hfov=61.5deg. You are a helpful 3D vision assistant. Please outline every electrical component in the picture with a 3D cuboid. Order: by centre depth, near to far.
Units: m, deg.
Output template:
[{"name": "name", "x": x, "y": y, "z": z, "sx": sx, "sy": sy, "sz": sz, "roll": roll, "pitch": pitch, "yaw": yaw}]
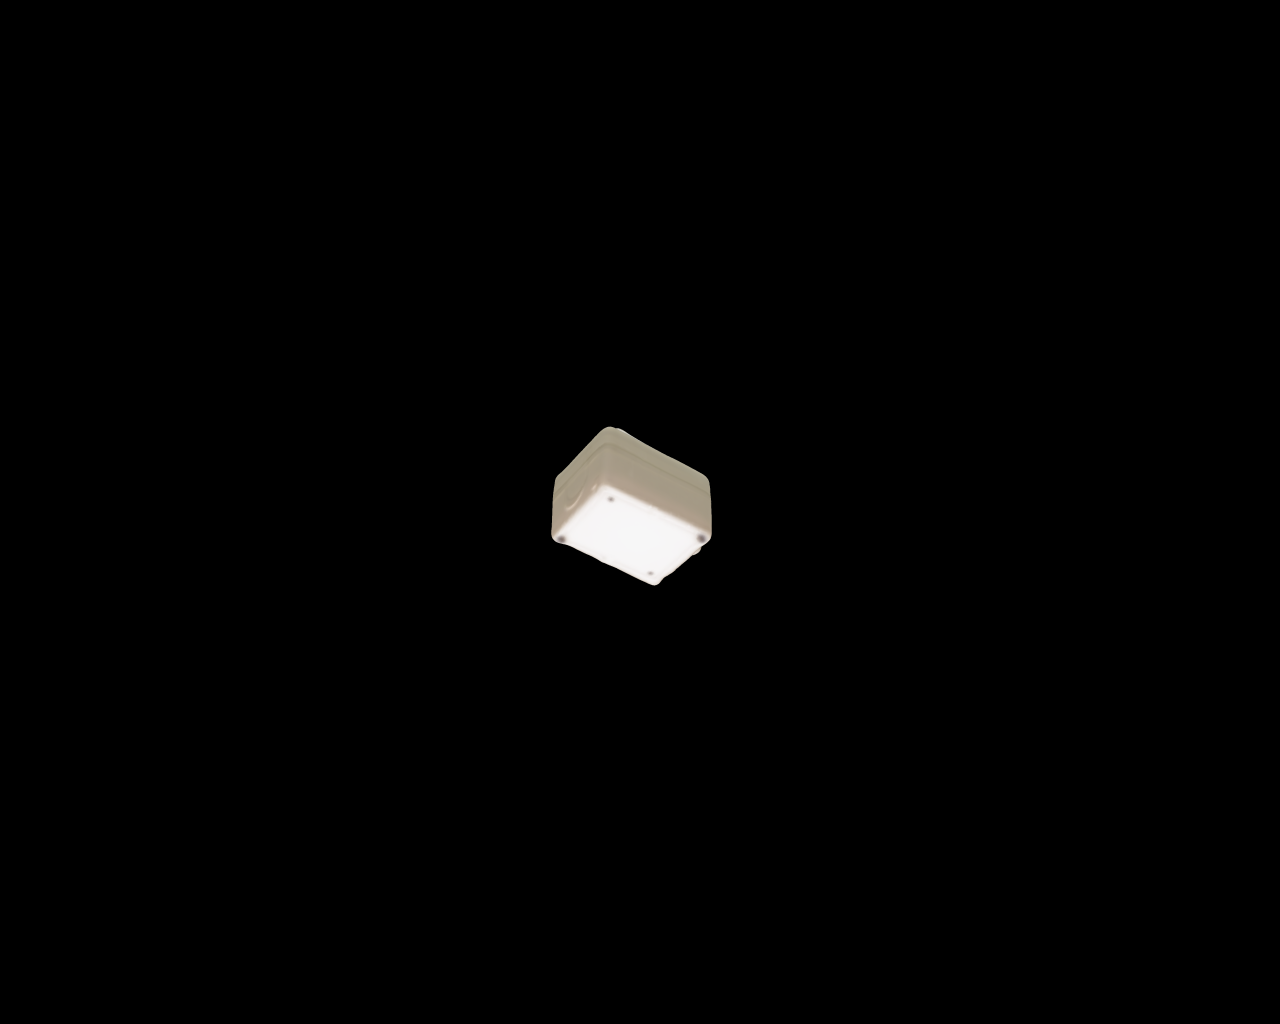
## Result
[{"name": "electrical component", "x": 0.001, "y": -0.003, "z": 0.650, "sx": 0.096, "sy": 0.061, "sz": 0.061, "roll": 26, "pitch": -49, "yaw": -25}]
